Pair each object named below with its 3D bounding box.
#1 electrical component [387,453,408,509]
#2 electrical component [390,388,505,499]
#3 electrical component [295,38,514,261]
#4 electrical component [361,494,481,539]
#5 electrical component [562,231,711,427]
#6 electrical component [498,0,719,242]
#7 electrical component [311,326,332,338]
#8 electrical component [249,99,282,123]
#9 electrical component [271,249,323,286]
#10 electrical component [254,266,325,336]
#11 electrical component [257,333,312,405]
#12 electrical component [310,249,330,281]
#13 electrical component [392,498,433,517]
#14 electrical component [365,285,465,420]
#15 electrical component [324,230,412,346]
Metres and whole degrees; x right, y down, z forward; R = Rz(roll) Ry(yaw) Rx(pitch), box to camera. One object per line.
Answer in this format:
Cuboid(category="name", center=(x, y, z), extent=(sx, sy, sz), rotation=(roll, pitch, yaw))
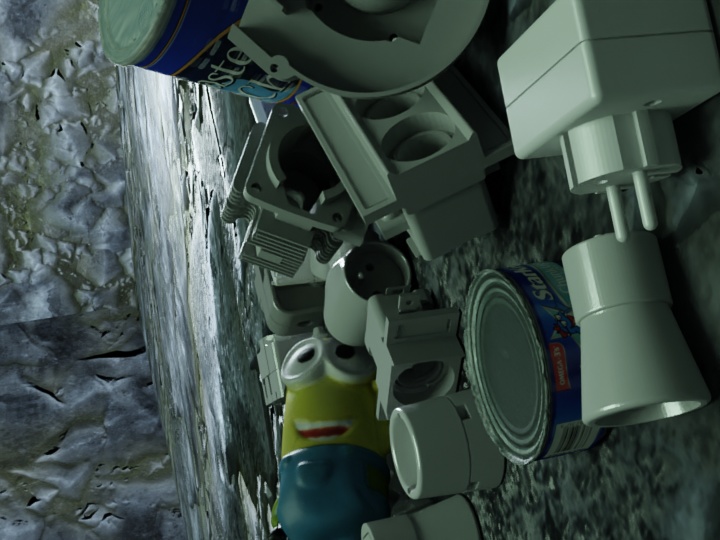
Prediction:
Cuboid(category="electrical component", center=(-0.001, 0.166, 0.790), extent=(0.075, 0.047, 0.083), rotation=(98, 157, -47))
Cuboid(category="electrical component", center=(0.046, 0.095, 0.584), extent=(0.055, 0.047, 0.055), rotation=(171, 90, -75))
Cuboid(category="electrical component", center=(0.023, -0.065, 0.542), extent=(0.063, 0.079, 0.121), rotation=(65, 178, -40))
Cuboid(category="electrical component", center=(0.033, 0.160, 0.630), extent=(0.044, 0.065, 0.044), rotation=(171, 90, -75))
Cuboid(category="electrical component", center=(0.095, 0.019, 0.382), extent=(0.044, 0.044, 0.065), rotation=(121, 143, -67))
Cuboid(category="electrical component", center=(0.086, -0.048, 0.361), extent=(0.066, 0.047, 0.076), rotation=(143, 118, -72))
Cuboid(category="electrical component", center=(-0.023, 0.083, 0.833), extent=(0.043, 0.043, 0.081), rotation=(121, 138, -67))
Cuboid(category="electrical component", center=(-0.025, -0.091, 0.717), extent=(0.076, 0.066, 0.047), rotation=(56, -171, -51))
Cuboid(category="electrical component", center=(-0.043, -0.033, 0.822), extent=(0.096, 0.061, 0.061), rotation=(-118, 24, -69))
Cuboid(category="electrical component", center=(-0.056, 0.003, 0.889), extent=(0.059, 0.054, 0.095), rotation=(114, 144, -63))
Cuboid(category="electrical component", center=(-0.058, 0.084, 0.945), extent=(0.089, 0.050, 0.055), rotation=(139, 121, -72))
Cuboid(category="electrical component", center=(-0.015, -0.028, 0.748), extent=(0.040, 0.040, 0.078), rotation=(-122, 27, -55))
Cuboid(category="electrical component", center=(0.036, 0.172, 0.678), extent=(0.040, 0.040, 0.046), rotation=(-137, 46, -66))
Cuboid(category="electrical component", center=(0.030, 0.047, 0.629), extent=(0.063, 0.042, 0.081), rotation=(-110, 19, -48))
Cuboid(category="electrical component", center=(0.000, 0.000, 0.702), extent=(0.077, 0.044, 0.079), rotation=(115, 143, -64))
